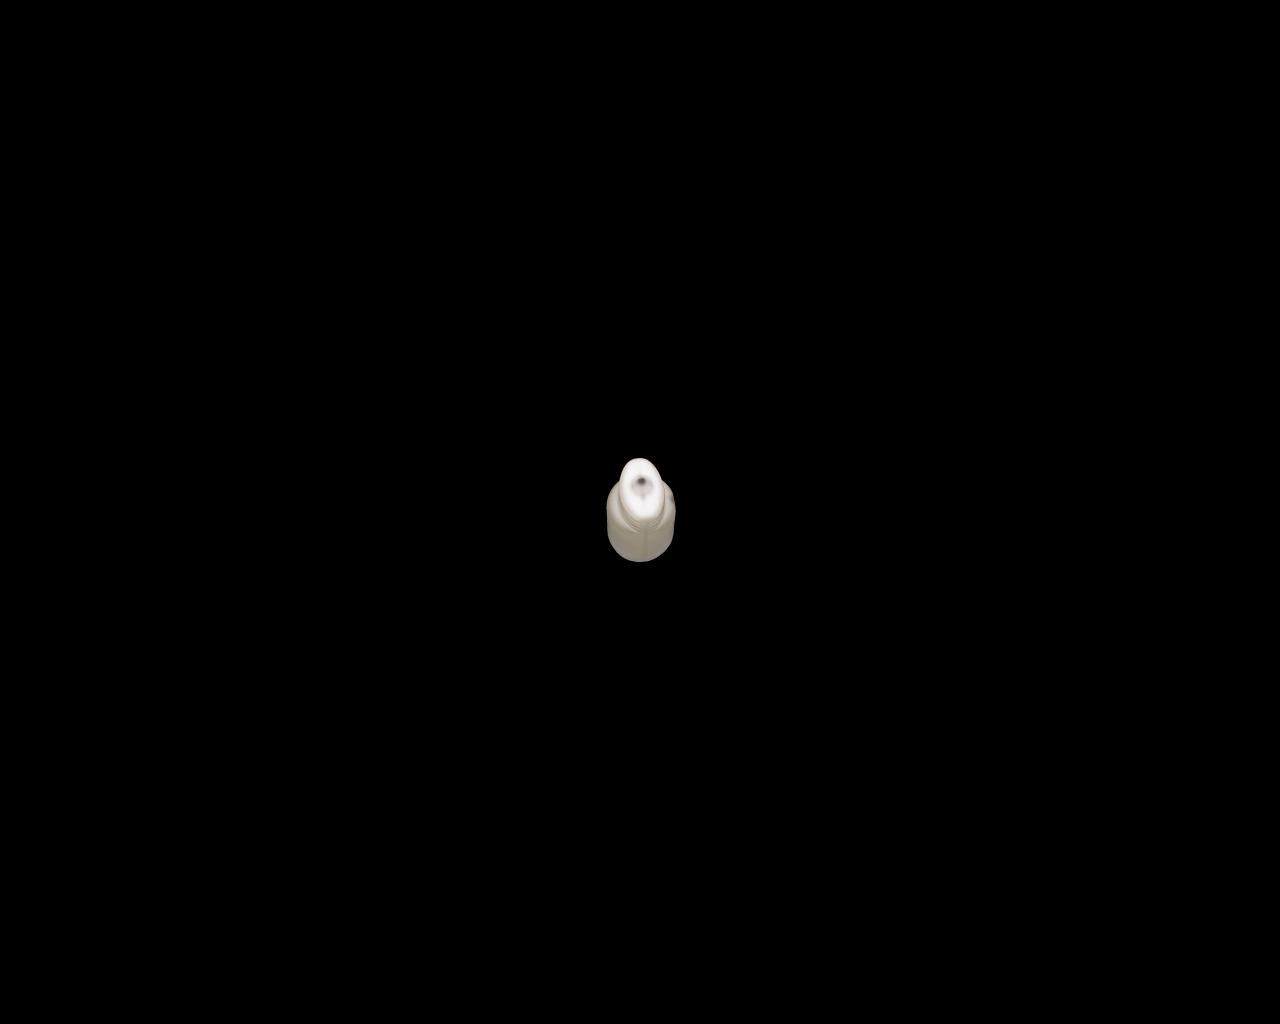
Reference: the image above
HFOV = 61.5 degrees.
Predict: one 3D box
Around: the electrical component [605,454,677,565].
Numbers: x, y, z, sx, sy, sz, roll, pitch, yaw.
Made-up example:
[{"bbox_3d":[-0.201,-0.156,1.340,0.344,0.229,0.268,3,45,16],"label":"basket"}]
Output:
[{"bbox_3d":[0.001,-0.003,0.650,0.043,0.043,0.080,0,-24,0],"label":"electrical component"}]
